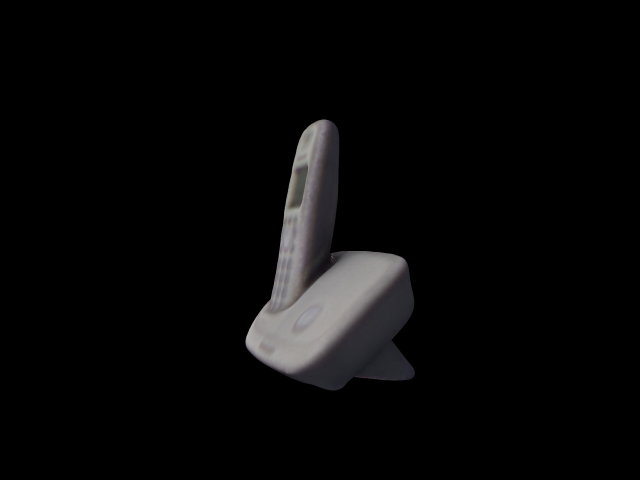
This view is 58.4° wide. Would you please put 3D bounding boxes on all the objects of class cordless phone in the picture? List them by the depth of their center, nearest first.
[{"bbox_3d":[0.004,0.001,0.400,0.094,0.185,0.147,0,0,-25],"label":"cordless phone"}]
